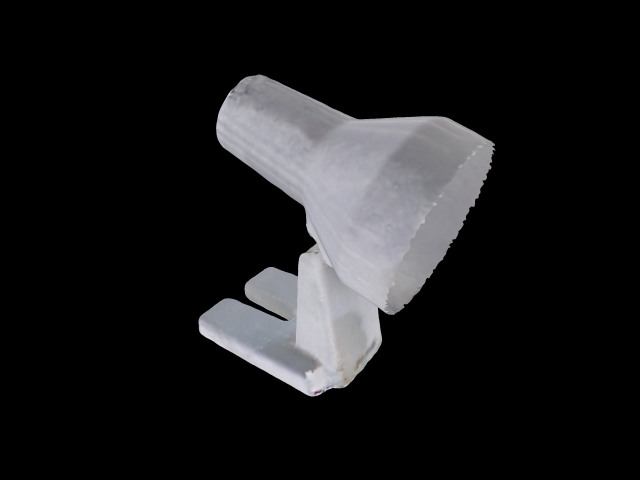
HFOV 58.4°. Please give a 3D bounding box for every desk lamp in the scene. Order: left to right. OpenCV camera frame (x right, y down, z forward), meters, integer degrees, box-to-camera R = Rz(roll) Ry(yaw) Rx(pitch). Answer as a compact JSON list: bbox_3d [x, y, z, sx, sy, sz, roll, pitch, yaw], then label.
[{"bbox_3d":[0.004,0.001,0.400,0.202,0.214,0.118,19,36,29],"label":"desk lamp"}]
